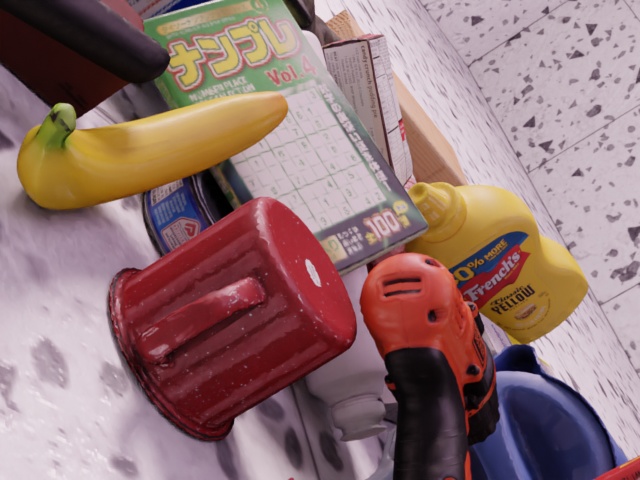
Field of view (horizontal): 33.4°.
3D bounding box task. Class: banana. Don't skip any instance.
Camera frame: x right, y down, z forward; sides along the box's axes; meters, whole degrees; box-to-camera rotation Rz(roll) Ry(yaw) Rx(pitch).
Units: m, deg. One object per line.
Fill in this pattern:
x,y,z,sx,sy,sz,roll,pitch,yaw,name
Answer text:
-0.082,-0.043,0.507,0.197,0.070,0.037,-24,94,-64,banana

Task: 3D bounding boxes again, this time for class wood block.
0.051,-0.107,1.029,0.206,0.091,0.090,46,20,-38,wood block

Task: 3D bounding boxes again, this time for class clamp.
-0.154,-0.144,0.430,0.209,0.036,0.164,-11,86,-53,clamp

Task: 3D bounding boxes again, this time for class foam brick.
-0.131,-0.109,0.535,0.078,0.053,0.051,46,20,-40,foam brick

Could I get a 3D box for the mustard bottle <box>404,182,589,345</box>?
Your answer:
0.116,0.011,0.769,0.191,0.096,0.058,39,24,-45,mustard bottle

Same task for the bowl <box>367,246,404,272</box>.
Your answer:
0.023,0.001,0.796,0.162,0.055,0.162,51,16,-22,bowl

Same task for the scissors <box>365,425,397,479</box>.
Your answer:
0.051,0.135,0.592,0.096,0.016,0.201,64,31,-17,scissors

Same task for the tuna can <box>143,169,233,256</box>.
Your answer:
-0.058,-0.003,0.591,0.086,0.034,0.086,51,16,-22,tuna can

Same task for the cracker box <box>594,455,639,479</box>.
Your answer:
0.164,0.240,0.556,0.214,0.164,0.072,63,18,19,cracker box

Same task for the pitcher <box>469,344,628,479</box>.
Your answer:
0.155,0.184,0.744,0.145,0.149,0.242,48,6,28,pitcher

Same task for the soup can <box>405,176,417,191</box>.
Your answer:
0.057,-0.037,0.955,0.068,0.068,0.102,45,19,-39,soup can

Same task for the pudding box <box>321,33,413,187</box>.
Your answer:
0.034,-0.087,0.752,0.090,0.039,0.113,-47,125,-73,pudding box

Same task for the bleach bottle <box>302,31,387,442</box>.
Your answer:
-0.004,0.001,0.660,0.102,0.068,0.251,100,-23,-67,bleach bottle

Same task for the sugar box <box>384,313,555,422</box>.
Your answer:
0.113,0.110,0.792,0.176,0.093,0.048,37,25,-54,sugar box

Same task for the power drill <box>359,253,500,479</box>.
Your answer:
0.061,0.122,0.520,0.184,0.057,0.187,57,28,-55,power drill

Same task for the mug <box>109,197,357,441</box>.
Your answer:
-0.040,0.033,0.482,0.093,0.082,0.117,61,15,10,mug

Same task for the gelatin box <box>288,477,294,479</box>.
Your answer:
-0.016,0.144,0.436,0.073,0.030,0.089,60,16,8,gelatin box
